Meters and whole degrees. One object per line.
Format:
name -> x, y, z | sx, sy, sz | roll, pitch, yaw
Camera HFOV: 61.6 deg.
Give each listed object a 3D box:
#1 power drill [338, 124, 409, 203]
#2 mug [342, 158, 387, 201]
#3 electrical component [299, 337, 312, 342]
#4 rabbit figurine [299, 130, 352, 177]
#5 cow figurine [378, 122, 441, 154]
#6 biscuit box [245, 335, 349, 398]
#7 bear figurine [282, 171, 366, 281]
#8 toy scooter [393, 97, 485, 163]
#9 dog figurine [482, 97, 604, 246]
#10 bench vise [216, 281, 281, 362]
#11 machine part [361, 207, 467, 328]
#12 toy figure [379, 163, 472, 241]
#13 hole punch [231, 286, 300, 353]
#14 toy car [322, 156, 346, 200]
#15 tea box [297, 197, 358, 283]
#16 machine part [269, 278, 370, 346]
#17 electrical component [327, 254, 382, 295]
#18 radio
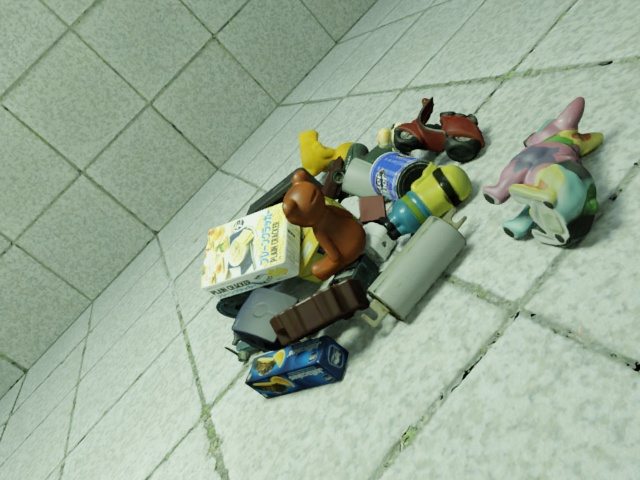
power drill -> 0.130, -0.177, 1.325 | 0.207, 0.086, 0.232 | -38, 31, 37
mug -> 0.111, -0.120, 1.224 | 0.081, 0.107, 0.109 | -47, -26, -54
electrical component -> -0.018, 0.161, 1.045 | 0.102, 0.045, 0.078 | -51, -6, -19
rabbit figurine -> 0.031, -0.235, 1.520 | 0.173, 0.121, 0.162 | -7, 48, -7
cow figurine -> 0.208, -0.224, 1.187 | 0.167, 0.068, 0.098 | -17, 24, -39
biscuit box -> -0.044, 0.226, 0.948 | 0.203, 0.062, 0.059 | -27, 30, 39
bear figurine -> -0.011, -0.026, 1.010 | 0.132, 0.195, 0.120 | -29, 38, 43
toy scooter -> 0.248, -0.234, 1.102 | 0.184, 0.075, 0.135 | 10, 62, 14
dog figurine -> 0.351, -0.107, 0.774 | 0.219, 0.108, 0.192 | -48, 21, -11
bench vise -> -0.150, 0.150, 1.207 | 0.224, 0.128, 0.241 | -20, 53, 30
machine part -> 0.159, 0.046, 0.883 | 0.243, 0.079, 0.079 | -49, 22, -8
toy figure -> 0.200, -0.066, 1.002 | 0.180, 0.082, 0.089 | -38, 40, 0
hole punch -> -0.106, 0.156, 1.071 | 0.092, 0.116, 0.142 | 99, -162, -62
toy car -> 0.021, -0.104, 1.298 | 0.089, 0.053, 0.202 | -95, 27, -67
tea box -> -0.002, -0.004, 1.172 | 0.169, 0.068, 0.098 | -59, 38, 13
machine part -> 0.001, 0.125, 0.926 | 0.179, 0.056, 0.179 | -25, -11, -6
electrical component -> 0.077, 0.069, 1.025 | 0.119, 0.047, 0.075 | -16, 37, 53
radio -> -0.090, -0.086, 1.473 | 0.229, 0.131, 0.073 | -35, 23, 24
